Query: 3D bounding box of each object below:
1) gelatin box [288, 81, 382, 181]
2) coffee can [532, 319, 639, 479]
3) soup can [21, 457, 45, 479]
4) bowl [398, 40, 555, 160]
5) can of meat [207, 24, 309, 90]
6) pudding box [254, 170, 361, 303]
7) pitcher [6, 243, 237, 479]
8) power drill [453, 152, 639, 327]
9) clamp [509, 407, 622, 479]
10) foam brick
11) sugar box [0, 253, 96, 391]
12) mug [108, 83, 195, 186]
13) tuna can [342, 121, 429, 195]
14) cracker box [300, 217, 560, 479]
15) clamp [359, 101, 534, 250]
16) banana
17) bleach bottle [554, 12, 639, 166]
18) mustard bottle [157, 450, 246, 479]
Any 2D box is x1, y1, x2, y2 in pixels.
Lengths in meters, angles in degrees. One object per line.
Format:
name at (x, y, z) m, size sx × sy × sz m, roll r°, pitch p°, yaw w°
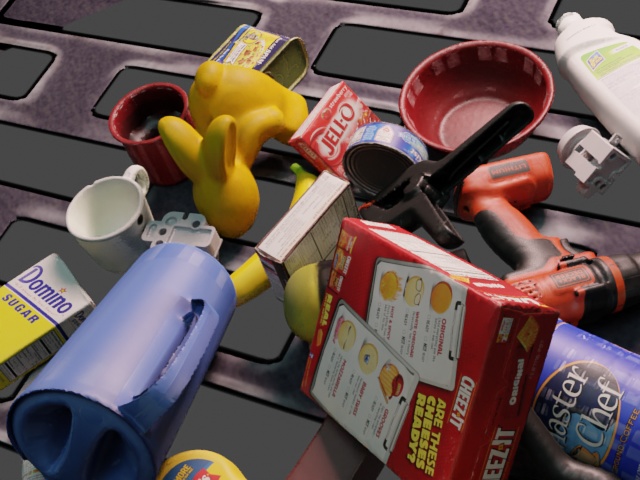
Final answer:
gelatin box at (0.020, -0.112, 1.139) m, size 0.089 × 0.073 × 0.030 m, roll -54°, pitch 19°, yaw -25°
coffee can at (0.231, 0.136, 0.865) m, size 0.140 × 0.103 × 0.102 m, roll 25°, pitch 64°, yaw 30°
soup can at (-0.236, 0.236, 0.952) m, size 0.068 × 0.068 × 0.102 m, roll -14°, pitch 50°, yaw 6°
bowl at (0.167, -0.136, 1.125) m, size 0.162 × 0.055 × 0.162 m, roll -8°, pitch 51°, yaw 11°
can of meat at (-0.077, -0.200, 1.248) m, size 0.084 × 0.057 × 0.102 m, roll 24°, pitch 63°, yaw 33°
pudding box at (-0.007, 0.001, 1.049) m, size 0.039 × 0.090 × 0.113 m, roll 25°, pitch 64°, yaw 31°
pitcher at (-0.155, 0.105, 0.951) m, size 0.149 × 0.145 × 0.242 m, roll 11°, pitch 37°, yaw 13°
power drill at (0.220, -0.002, 0.994) m, size 0.184 × 0.057 × 0.188 m, roll -12°, pitch 45°, yaw -14°
clamp at (0.186, 0.204, 0.848) m, size 0.171 × 0.120 × 0.039 m, roll 40°, pitch 50°, yaw 17°
foam brick at (0.016, 0.197, 0.916) m, size 0.053 × 0.051 × 0.078 m, roll 22°, pitch 63°, yaw 28°
sugar box at (-0.321, 0.096, 1.100) m, size 0.176 × 0.048 × 0.093 m, roll -37°, pitch 52°, yaw -11°
mug at (-0.179, -0.125, 1.203) m, size 0.093 × 0.081 × 0.117 m, roll -10°, pitch 51°, yaw 10°
tuna can at (0.068, -0.081, 1.093) m, size 0.086 × 0.086 × 0.033 m, roll 9°, pitch 54°, yaw 22°
cracker box at (0.079, 0.092, 0.856) m, size 0.214 × 0.072 × 0.164 m, roll 31°, pitch 111°, yaw 54°
clamp at (0.108, -0.051, 1.001) m, size 0.164 × 0.036 × 0.210 m, roll -54°, pitch 17°, yaw -20°
banana at (-0.041, 0.000, 1.099) m, size 0.070 × 0.037 × 0.197 m, roll 0°, pitch 48°, yaw 44°
bleach bottle at (0.322, -0.160, 1.093) m, size 0.102 × 0.068 × 0.251 m, roll -24°, pitch 48°, yaw -3°
mustard bottle at (-0.096, 0.235, 0.916) m, size 0.192 × 0.058 × 0.096 m, roll 22°, pitch 72°, yaw 30°
